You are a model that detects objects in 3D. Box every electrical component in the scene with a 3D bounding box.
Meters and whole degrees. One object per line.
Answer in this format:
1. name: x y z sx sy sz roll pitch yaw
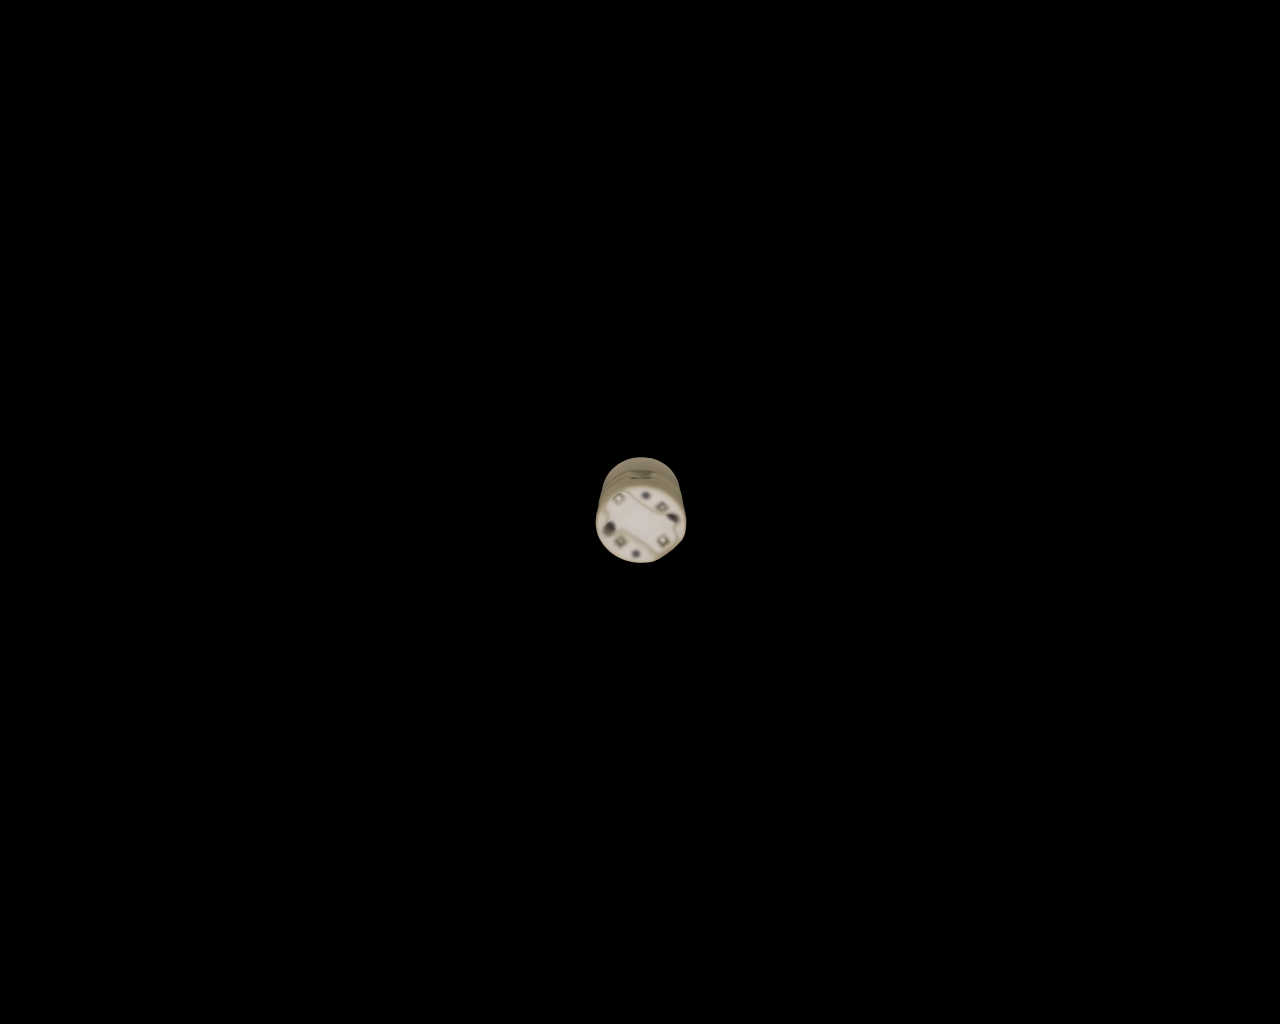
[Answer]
1. electrical component: 0.001 -0.003 0.650 0.055 0.055 0.047 0 27 0
